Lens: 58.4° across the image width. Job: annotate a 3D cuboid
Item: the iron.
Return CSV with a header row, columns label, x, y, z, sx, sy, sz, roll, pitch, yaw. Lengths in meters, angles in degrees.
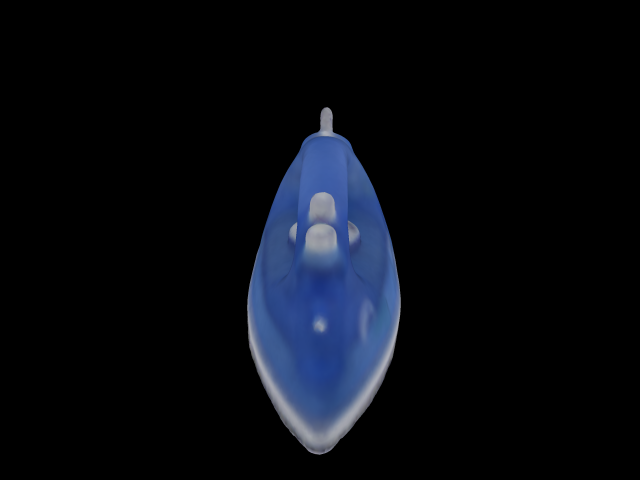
label,x,y,z,sx,sy,sz,roll,pitch,yaw
iron,0.004,0.001,0.400,0.118,0.141,0.258,0,25,0
